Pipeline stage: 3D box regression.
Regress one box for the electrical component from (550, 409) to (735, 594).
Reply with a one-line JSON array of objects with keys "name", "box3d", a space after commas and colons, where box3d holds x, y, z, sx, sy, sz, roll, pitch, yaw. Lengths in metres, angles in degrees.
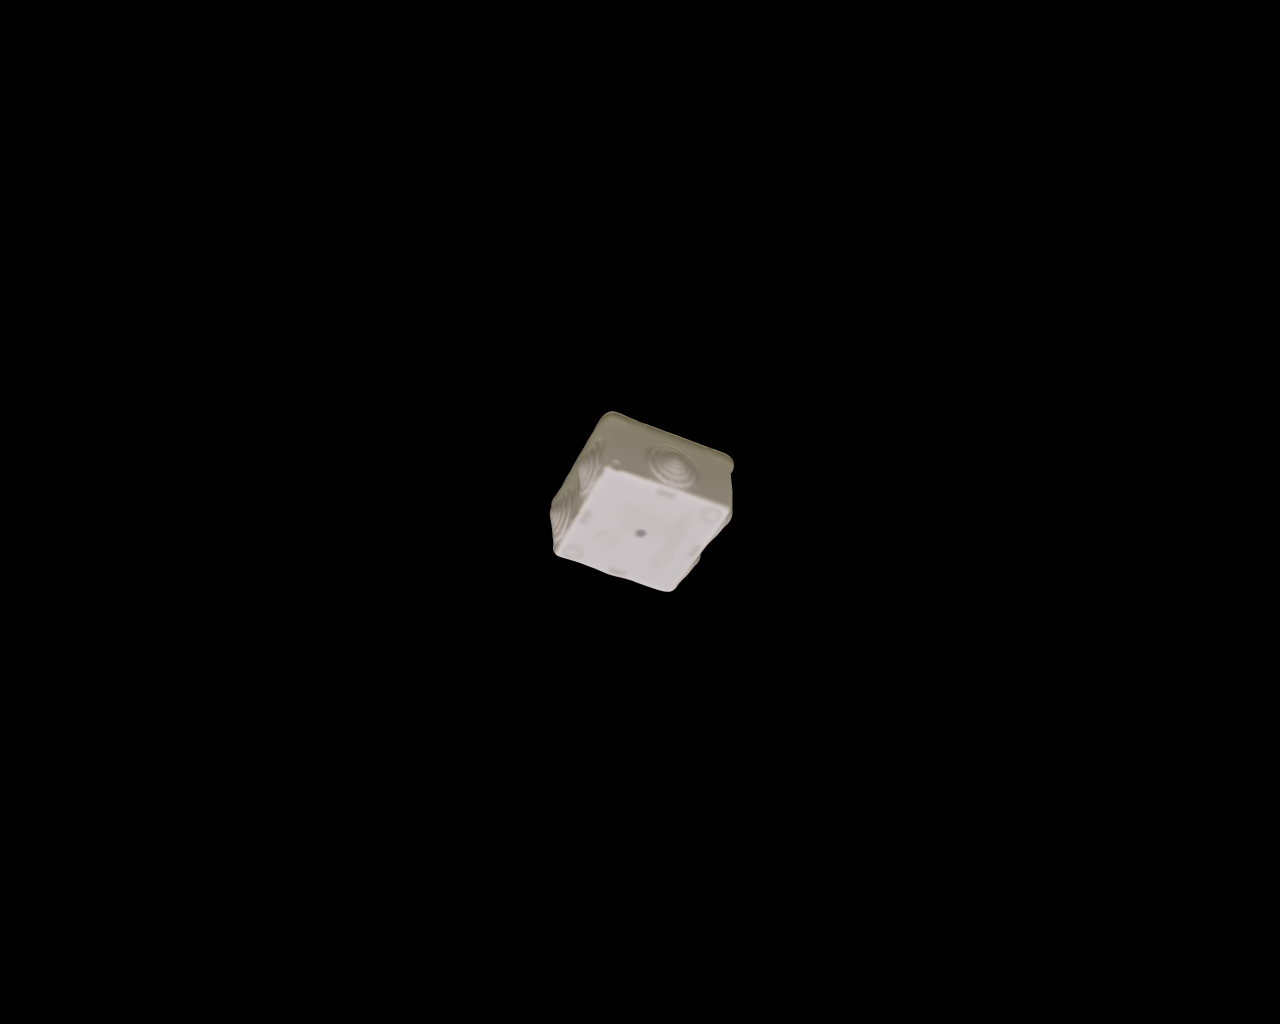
[{"name": "electrical component", "box3d": [0.001, -0.003, 0.650, 0.100, 0.048, 0.099, 20, -50, -17]}]
